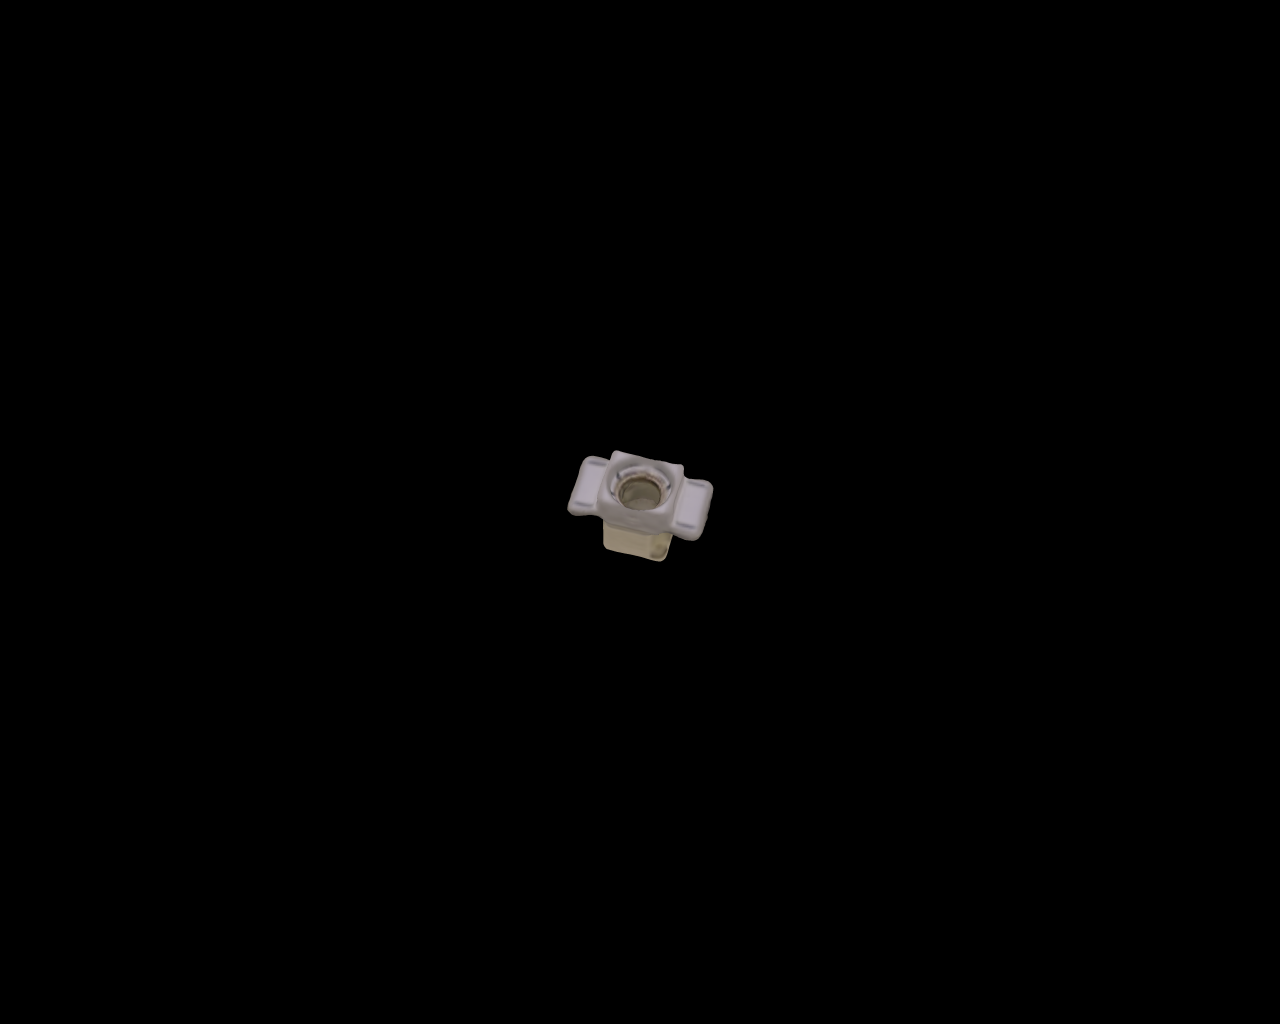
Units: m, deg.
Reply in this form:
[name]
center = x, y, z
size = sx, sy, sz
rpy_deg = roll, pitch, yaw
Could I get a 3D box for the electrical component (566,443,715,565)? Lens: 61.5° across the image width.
[electrical component]
center = 0.001, -0.003, 0.650
size = 0.081, 0.042, 0.063
rpy_deg = 14, -32, 9
